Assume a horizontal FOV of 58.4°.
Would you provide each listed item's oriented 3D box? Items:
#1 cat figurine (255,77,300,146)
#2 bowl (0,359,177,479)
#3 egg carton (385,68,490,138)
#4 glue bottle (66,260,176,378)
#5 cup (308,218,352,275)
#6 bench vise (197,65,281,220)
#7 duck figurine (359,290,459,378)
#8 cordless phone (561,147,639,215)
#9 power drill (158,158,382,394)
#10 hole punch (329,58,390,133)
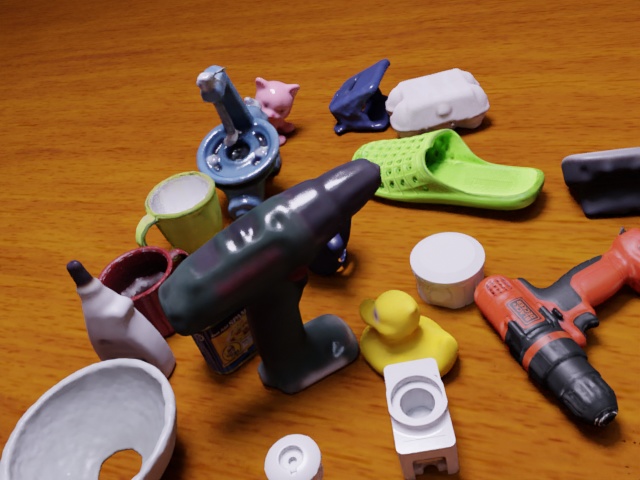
[{"bbox_3d":[-0.093,-0.224,0.961,0.127,0.118,0.067,6,45,25],"label":"cat figurine"},{"bbox_3d":[-0.205,0.201,0.544,0.167,0.075,0.167,-9,40,8],"label":"bowl"},{"bbox_3d":[0.180,-0.209,0.890,0.150,0.069,0.107,-13,40,3],"label":"egg carton"},{"bbox_3d":[-0.218,0.085,0.605,0.078,0.173,0.037,-2,42,17],"label":"glue bottle"},{"bbox_3d":[0.006,0.002,0.686,0.092,0.095,0.117,-24,41,-10],"label":"cup"},{"bbox_3d":[-0.128,-0.161,0.820,0.121,0.220,0.207,-19,40,-3],"label":"bench vise"},{"bbox_3d":[0.084,0.089,0.569,0.104,0.086,0.078,14,48,31],"label":"duck figurine"},{"bbox_3d":[0.356,-0.124,0.646,0.147,0.185,0.094,-6,41,12],"label":"cordless phone"},{"bbox_3d":[-0.028,0.047,0.558,0.230,0.209,0.075,-27,41,-12],"label":"power drill"},{"bbox_3d":[0.067,-0.240,0.947,0.100,0.091,0.109,3,44,22],"label":"hole punch"}]
